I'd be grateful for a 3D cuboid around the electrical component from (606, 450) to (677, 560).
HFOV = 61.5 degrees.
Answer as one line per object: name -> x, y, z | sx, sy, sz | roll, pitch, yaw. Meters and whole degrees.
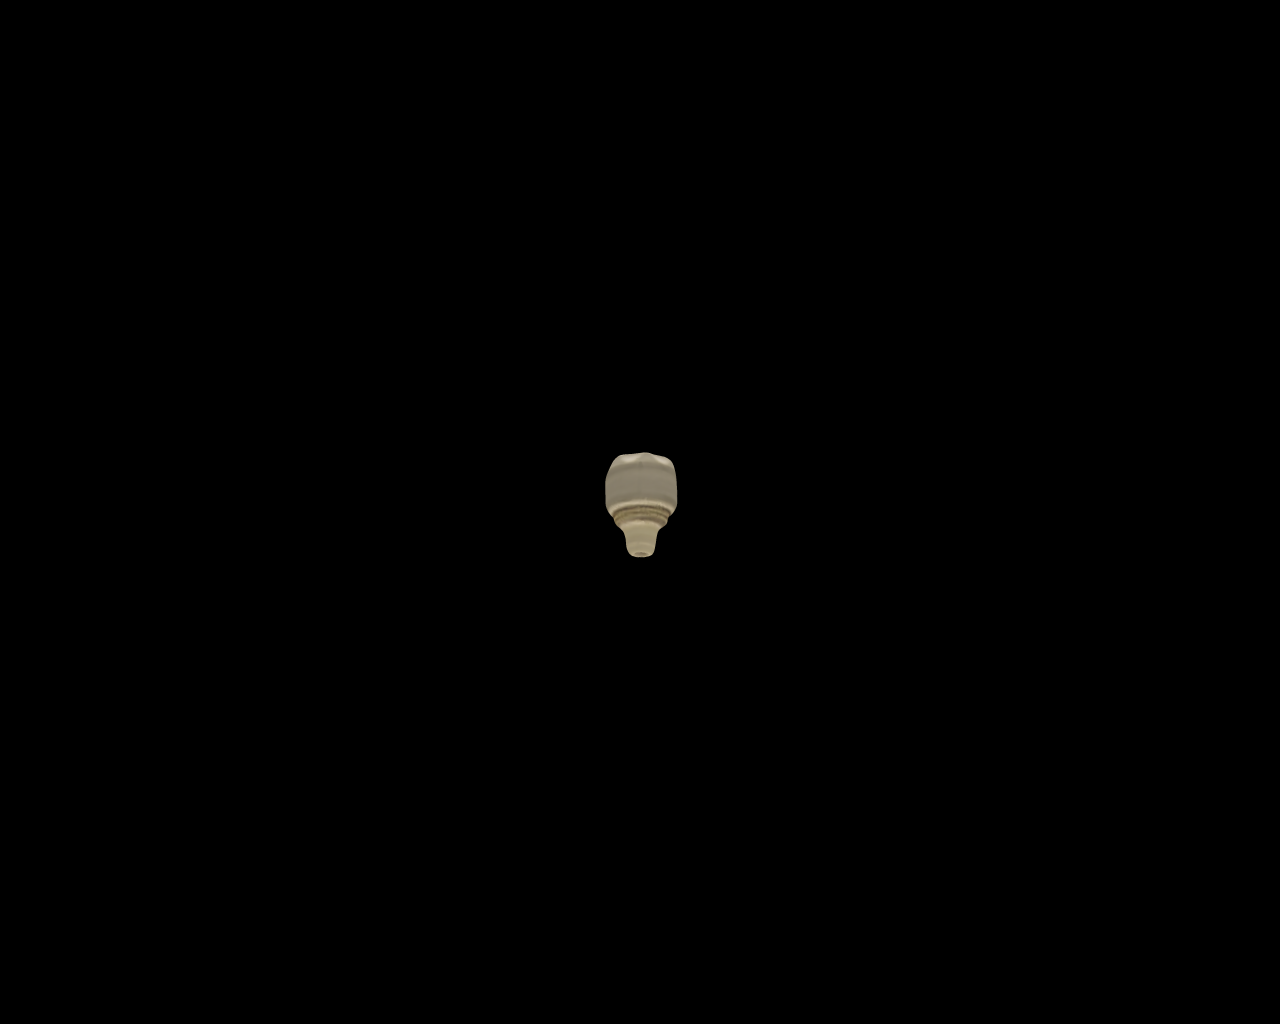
electrical component -> 0.001, -0.003, 0.650 | 0.043, 0.062, 0.043 | 0, -20, 0
